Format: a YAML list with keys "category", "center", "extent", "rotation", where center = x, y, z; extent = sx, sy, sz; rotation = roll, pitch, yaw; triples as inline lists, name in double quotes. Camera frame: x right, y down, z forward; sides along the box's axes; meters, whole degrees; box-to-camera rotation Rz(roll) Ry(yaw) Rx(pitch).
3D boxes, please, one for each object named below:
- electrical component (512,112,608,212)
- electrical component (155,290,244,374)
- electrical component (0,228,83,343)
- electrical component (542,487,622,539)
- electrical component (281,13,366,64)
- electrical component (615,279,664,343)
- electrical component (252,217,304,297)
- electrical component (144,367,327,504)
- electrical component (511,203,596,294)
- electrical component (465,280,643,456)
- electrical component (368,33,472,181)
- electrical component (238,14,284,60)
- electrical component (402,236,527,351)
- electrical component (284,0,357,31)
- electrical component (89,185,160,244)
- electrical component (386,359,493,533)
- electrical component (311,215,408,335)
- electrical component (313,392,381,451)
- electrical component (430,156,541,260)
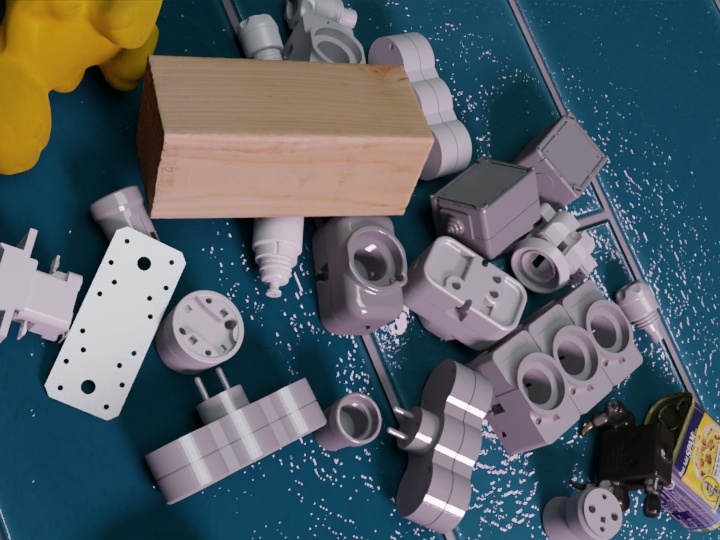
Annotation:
- category: "electrical component"
  center: [0.189, -0.102, 1.040]
  extent: [0.061, 0.061, 0.096]
  rotation: [49, 47, -5]
- category: "electrical component"
  center: [-0.121, 0.048, 0.799]
  extent: [0.055, 0.047, 0.055]
  rotation: [12, 65, -27]
- category: "electrical component"
  center: [-0.231, 0.018, 0.749]
  extent: [0.064, 0.042, 0.081]
  rotation: [21, 62, -24]
- category: "electrical component"
  center: [0.189, 0.210, 0.914]
  extent: [0.045, 0.055, 0.045]
  rotation: [12, 65, -26]
- category: "electrical component"
  center: [-0.031, -0.171, 0.921]
  extent: [0.050, 0.055, 0.089]
  rotation: [12, 49, -27]
- category: "electrical component"
  center: [0.276, 0.042, 1.047]
  extent: [0.035, 0.035, 0.061]
  rotation: [-30, 90, -36]
- category: "electrical component"
  center: [-0.067, -0.017, 0.861]
  extent: [0.040, 0.040, 0.078]
  rotation: [14, 65, -26]
- category: "electrical component"
  center: [-0.096, 0.108, 0.787]
  extent: [0.138, 0.052, 0.073]
  rotation: [-23, 84, -35]
- category: "electrical component"
  center: [0.176, -0.014, 0.996]
  extent: [0.078, 0.058, 0.057]
  rotation: [50, 52, -5]
- category: "electrical component"
  center: [0.173, 0.084, 0.951]
  extent: [0.150, 0.062, 0.089]
  rotation: [-32, 89, -36]
- category: "electrical component"
  center: [0.041, -0.145, 0.970]
  extent: [0.074, 0.052, 0.138]
  rotation: [-17, 81, -35]
- category: "electrical component"
  center: [-0.082, -0.186, 0.924]
  extent: [0.035, 0.035, 0.061]
  rotation: [-13, 80, -34]
- category: "electrical component"
  center: [0.085, 0.023, 0.921]
  extent: [0.095, 0.059, 0.053]
  rotation: [33, 54, -8]
- category: "electrical component"
  center: [-0.033, -0.230, 0.965]
  extent: [0.062, 0.043, 0.043]
  rotation: [4, 69, -31]
- category: "electrical component"
  center: [-0.175, -0.035, 0.805]
  extent: [0.040, 0.040, 0.046]
  rotation: [-27, 92, -36]
- category: "electrical component"
  center: [0.054, 0.134, 0.866]
  extent: [0.074, 0.052, 0.138]
  rotation: [28, 59, -18]
- category: "electrical component"
  center: [0.000, 0.000, 0.883]
  extent: [0.054, 0.059, 0.095]
  rotation: [4, 69, -30]
- category: "electrical component"
  center: [-0.011, 0.120, 0.836]
  extent: [0.040, 0.046, 0.040]
  rotation: [12, 65, -27]
- category: "electrical component"
  center: [0.109, -0.049, 0.957]
  extent: [0.096, 0.062, 0.061]
  rotation: [-38, 129, -34]
